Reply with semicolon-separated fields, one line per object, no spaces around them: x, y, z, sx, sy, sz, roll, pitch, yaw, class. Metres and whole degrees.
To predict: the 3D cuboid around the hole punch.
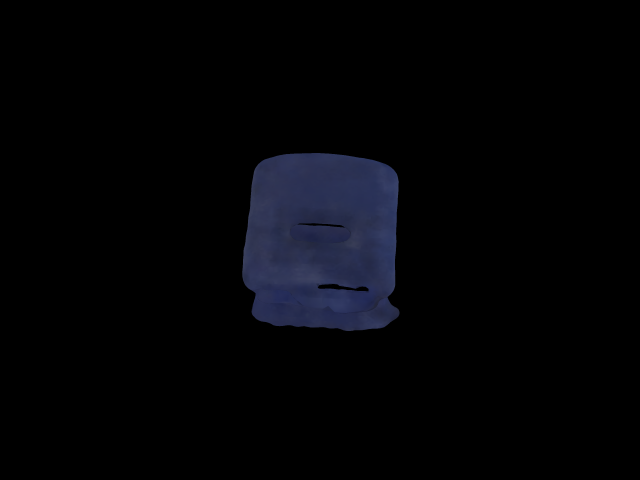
0.004;0.001;0.400;0.108;0.091;0.101;2;47;2;hole punch
